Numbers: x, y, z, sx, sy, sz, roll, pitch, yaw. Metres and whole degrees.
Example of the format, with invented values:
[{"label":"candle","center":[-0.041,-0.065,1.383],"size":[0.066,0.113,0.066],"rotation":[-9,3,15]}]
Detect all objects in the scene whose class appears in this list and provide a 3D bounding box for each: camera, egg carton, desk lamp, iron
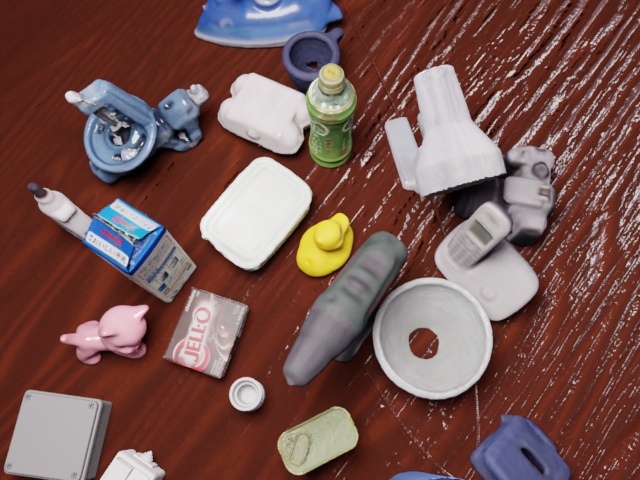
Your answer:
[{"label":"camera","center":[0.280,-0.077,0.873],"size":[0.136,0.101,0.143],"rotation":[9,73,3]},{"label":"egg carton","center":[-0.086,-0.203,0.929],"size":[0.150,0.069,0.107],"rotation":[24,74,7]},{"label":"desk lamp","center":[0.171,-0.140,0.833],"size":[0.118,0.213,0.203],"rotation":[-15,73,-4]},{"label":"iron","center":[-0.095,-0.408,0.954],"size":[0.258,0.141,0.118],"rotation":[-13,73,-4]}]

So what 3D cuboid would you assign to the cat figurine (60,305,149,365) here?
[{"label":"cat figurine","center":[-0.294,0.130,0.800],"size":[0.128,0.118,0.067],"rotation":[-9,73,-3]}]

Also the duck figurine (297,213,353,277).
[{"label":"duck figurine","center":[0.008,0.003,0.856],"size":[0.077,0.086,0.105],"rotation":[39,77,11]}]

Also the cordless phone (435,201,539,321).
[{"label":"cordless phone","center":[0.244,0.027,0.796],"size":[0.094,0.185,0.147],"rotation":[-42,77,-11]}]

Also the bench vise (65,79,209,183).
[{"label":"bench vise","center":[-0.275,-0.191,0.846],"size":[0.121,0.220,0.207],"rotation":[38,77,11]}]

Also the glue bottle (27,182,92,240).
[{"label":"glue bottle","center":[-0.372,-0.044,0.825],"size":[0.078,0.173,0.037],"rotation":[32,76,10]}]

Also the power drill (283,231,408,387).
[{"label":"power drill","center":[0.033,0.102,0.761],"size":[0.075,0.208,0.230],"rotation":[33,76,10]}]

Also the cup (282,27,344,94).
[{"label":"cup","center":[-0.005,-0.288,0.942],"size":[0.091,0.095,0.118],"rotation":[41,77,12]}]

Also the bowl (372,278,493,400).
[{"label":"bowl","center":[0.155,0.142,0.819],"size":[0.167,0.075,0.167],"rotation":[0,73,0]}]

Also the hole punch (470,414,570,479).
[{"label":"hole punch","center":[0.270,0.297,0.762],"size":[0.101,0.091,0.108],"rotation":[-40,77,-11]}]
